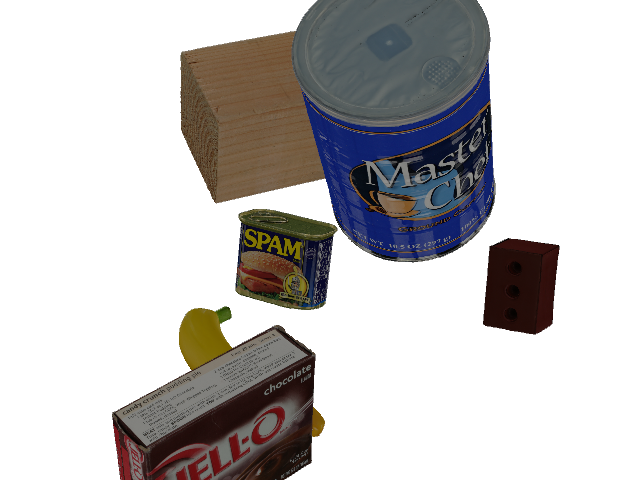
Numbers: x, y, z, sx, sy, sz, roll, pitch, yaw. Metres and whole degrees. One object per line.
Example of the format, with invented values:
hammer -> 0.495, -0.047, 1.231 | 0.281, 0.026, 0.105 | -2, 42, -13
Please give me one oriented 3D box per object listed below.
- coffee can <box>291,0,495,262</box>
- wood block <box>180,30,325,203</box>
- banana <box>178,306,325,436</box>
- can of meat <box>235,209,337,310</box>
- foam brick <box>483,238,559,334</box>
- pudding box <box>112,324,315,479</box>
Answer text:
coffee can -> 0.046, -0.066, 0.605 | 0.103, 0.103, 0.140 | 0, -31, 11
wood block -> -0.001, -0.111, 0.864 | 0.205, 0.091, 0.090 | -14, -38, -18
banana -> -0.068, 0.099, 0.856 | 0.069, 0.037, 0.198 | -11, 30, -24
can of meat -> -0.038, 0.020, 1.106 | 0.102, 0.084, 0.057 | 14, 17, 26
foam brick -> 0.186, 0.042, 0.986 | 0.053, 0.078, 0.051 | 9, 15, 28
pudding box -> -0.056, 0.109, 0.585 | 0.113, 0.090, 0.039 | -28, 48, -33
